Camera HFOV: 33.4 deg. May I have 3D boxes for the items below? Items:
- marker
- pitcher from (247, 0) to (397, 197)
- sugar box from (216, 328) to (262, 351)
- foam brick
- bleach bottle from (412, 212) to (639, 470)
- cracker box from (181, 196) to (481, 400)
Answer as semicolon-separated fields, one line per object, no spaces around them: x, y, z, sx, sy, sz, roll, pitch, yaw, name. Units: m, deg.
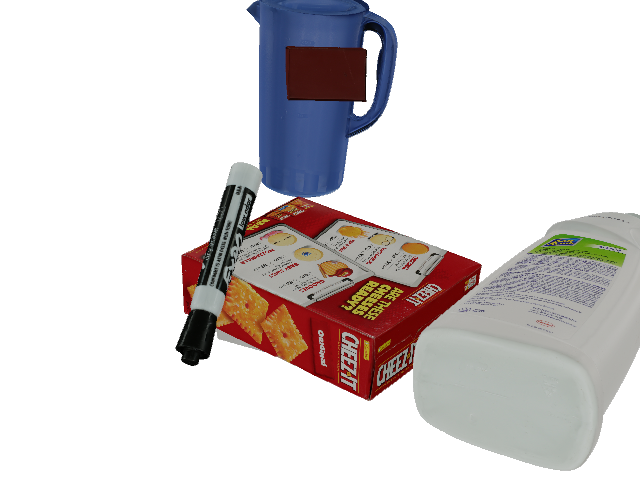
-0.056;0.012;0.593;0.020;0.121;0.020;12;-25;5;marker
-0.006;-0.180;1.317;0.144;0.243;0.149;-10;29;-28;pitcher
-0.035;0.082;1.166;0.176;0.093;0.048;15;36;28;sugar box
0.005;-0.163;1.045;0.078;0.051;0.053;1;12;-3;foam brick
0.152;0.037;0.623;0.103;0.068;0.250;13;26;30;bleach bottle
0.008;0.045;0.949;0.214;0.072;0.163;22;34;34;cracker box
